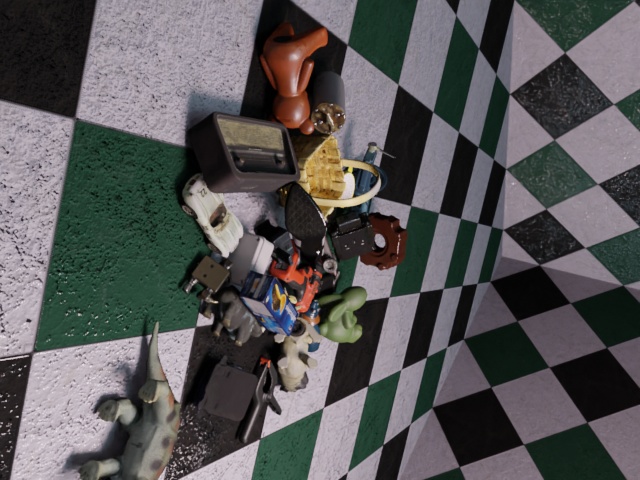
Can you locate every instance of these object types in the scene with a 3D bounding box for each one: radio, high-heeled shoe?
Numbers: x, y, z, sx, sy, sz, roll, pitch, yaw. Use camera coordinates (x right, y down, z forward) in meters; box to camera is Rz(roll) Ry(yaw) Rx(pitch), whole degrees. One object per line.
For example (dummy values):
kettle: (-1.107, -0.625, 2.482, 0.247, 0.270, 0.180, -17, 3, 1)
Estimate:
radio: (-0.136, -0.161, 1.035, 0.229, 0.073, 0.131, -10, 80, -57)
high-heeled shoe: (-0.034, -0.041, 1.190, 0.145, 0.086, 0.248, -104, -176, -57)

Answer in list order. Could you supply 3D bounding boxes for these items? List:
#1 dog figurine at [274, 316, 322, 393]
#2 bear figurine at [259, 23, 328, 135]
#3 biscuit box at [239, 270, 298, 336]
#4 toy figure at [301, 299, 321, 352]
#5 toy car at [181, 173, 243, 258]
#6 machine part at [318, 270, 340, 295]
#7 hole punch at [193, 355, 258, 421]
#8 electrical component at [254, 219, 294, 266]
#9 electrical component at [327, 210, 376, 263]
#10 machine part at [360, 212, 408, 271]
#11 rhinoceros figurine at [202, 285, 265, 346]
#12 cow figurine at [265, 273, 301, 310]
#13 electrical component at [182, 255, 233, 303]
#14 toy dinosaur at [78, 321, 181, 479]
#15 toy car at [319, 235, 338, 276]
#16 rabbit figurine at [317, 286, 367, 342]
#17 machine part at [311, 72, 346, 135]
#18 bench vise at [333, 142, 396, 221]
dog figurine: (-0.072, 0.300, 1.424, 0.190, 0.121, 0.172, 108, -6, -59)
bear figurine: (-0.051, -0.329, 1.112, 0.132, 0.120, 0.195, -55, 147, -38)
biscuit box: (-0.104, 0.139, 1.144, 0.202, 0.059, 0.063, 67, 40, -58)
toy figure: (-0.026, 0.234, 1.481, 0.058, 0.064, 0.154, -9, 111, -18)
toy car: (-0.204, -0.043, 1.042, 0.073, 0.056, 0.201, -58, 146, -27)
machine part: (0.015, 0.124, 1.524, 0.139, 0.039, 0.084, -10, 120, -60)
hole punch: (-0.217, 0.325, 1.185, 0.115, 0.092, 0.142, 30, 78, -29)
electrical component: (-0.090, 0.011, 1.198, 0.048, 0.119, 0.074, -39, 134, -27)
electrical component: (0.081, -0.014, 1.401, 0.115, 0.058, 0.134, -21, 136, -2)
machine part: (0.177, 0.003, 1.616, 0.056, 0.180, 0.179, -20, 121, -52)
rhinoceros figurine: (-0.181, 0.166, 1.170, 0.112, 0.073, 0.190, -64, 152, -26)
cow figurine: (-0.088, 0.152, 1.295, 0.068, 0.098, 0.167, -65, 150, -29)
electrical component: (-0.219, 0.077, 1.072, 0.102, 0.078, 0.045, -64, -169, -26)
toy dinosaur: (-0.321, 0.367, 0.985, 0.192, 0.131, 0.405, 66, 42, -66)
toy car: (-0.003, -0.004, 1.339, 0.089, 0.053, 0.202, -114, -175, -80)
rabbit figurine: (0.060, 0.197, 1.544, 0.159, 0.121, 0.170, 12, 116, -42)
machine part: (0.019, -0.312, 1.208, 0.243, 0.079, 0.079, -88, 169, -49)
bench vise: (0.117, -0.153, 1.461, 0.240, 0.129, 0.224, 101, 15, -48)
